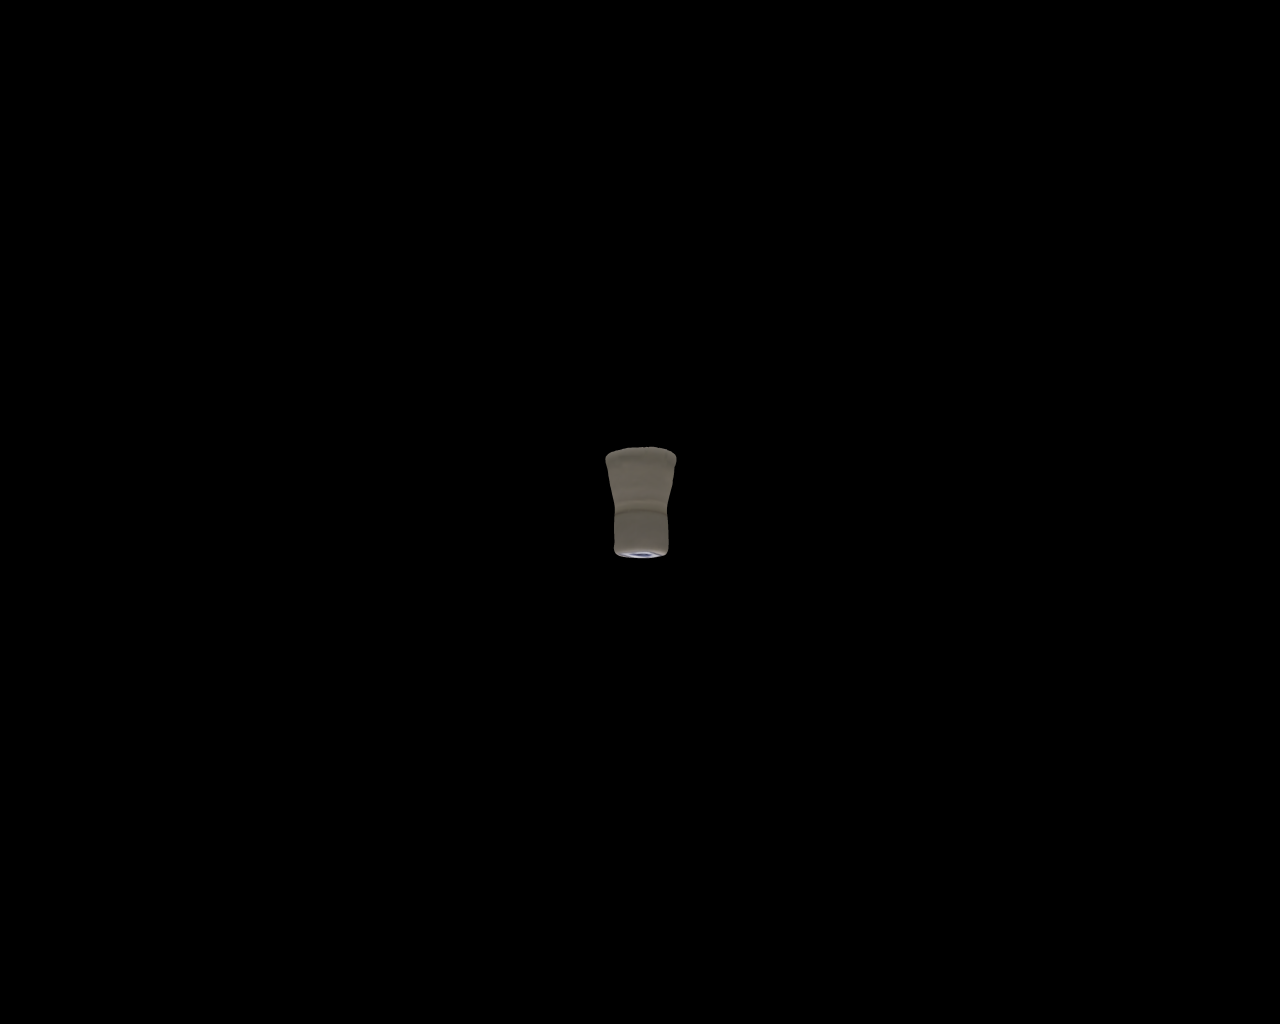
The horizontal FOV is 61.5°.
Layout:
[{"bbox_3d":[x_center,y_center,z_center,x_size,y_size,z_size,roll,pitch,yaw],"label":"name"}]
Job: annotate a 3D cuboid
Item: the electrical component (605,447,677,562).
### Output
[{"bbox_3d":[0.001,-0.003,0.650,0.044,0.065,0.044,0,-12,0],"label":"electrical component"}]
